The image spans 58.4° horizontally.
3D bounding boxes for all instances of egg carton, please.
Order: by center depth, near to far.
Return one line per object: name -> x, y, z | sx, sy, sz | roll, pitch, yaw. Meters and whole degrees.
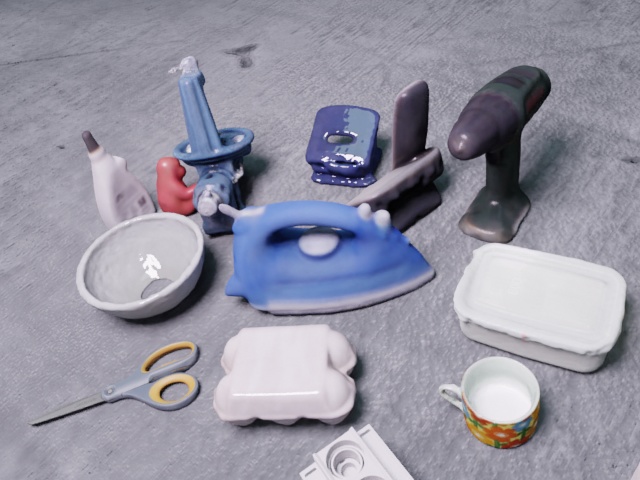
egg carton -> -0.035, 0.145, 0.609 | 0.150, 0.069, 0.107 | -5, 44, 8

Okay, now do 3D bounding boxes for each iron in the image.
iron -> 0.006, 0.002, 0.692 | 0.258, 0.142, 0.118 | -4, 45, 9

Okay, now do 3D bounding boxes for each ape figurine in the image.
ape figurine -> -0.218, -0.086, 0.867 | 0.076, 0.092, 0.077 | -36, 48, -22

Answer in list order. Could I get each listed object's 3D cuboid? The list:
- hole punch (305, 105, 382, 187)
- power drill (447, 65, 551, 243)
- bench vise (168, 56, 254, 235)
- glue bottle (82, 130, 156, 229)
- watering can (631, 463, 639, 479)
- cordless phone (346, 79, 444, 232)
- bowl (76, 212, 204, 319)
hole punch -> 0.038, -0.143, 0.868 | 0.108, 0.091, 0.101 | 7, 47, 19
power drill -> 0.217, -0.102, 0.702 | 0.075, 0.209, 0.230 | 18, 52, 28
bench vise -> -0.145, -0.132, 0.805 | 0.121, 0.220, 0.207 | -22, 45, -9
glue bottle -> -0.299, -0.084, 0.825 | 0.037, 0.173, 0.078 | 18, 52, 28
watering can -> 0.275, 0.187, 0.407 | 0.173, 0.194, 0.100 | -28, 46, -15
cordless phone -> 0.093, -0.109, 0.754 | 0.148, 0.185, 0.093 | -39, 50, -24
bowl -> -0.222, 0.044, 0.749 | 0.167, 0.075, 0.167 | -6, 44, 6
